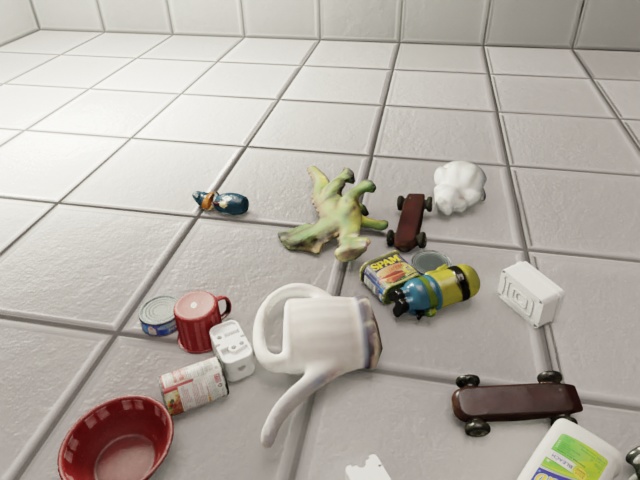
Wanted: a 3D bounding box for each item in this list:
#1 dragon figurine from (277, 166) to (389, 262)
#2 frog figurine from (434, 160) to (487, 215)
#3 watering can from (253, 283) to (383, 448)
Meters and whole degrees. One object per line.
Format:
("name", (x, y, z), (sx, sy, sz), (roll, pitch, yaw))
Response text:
("dragon figurine", (0.004, -0.062, 1.241), (0.245, 0.119, 0.415), (-30, 37, -22))
("frog figurine", (0.342, -0.135, 1.306), (0.161, 0.120, 0.139), (-20, 58, -41))
("watering can", (-0.003, 0.191, 0.876), (0.224, 0.101, 0.356), (-3, 35, -3))
